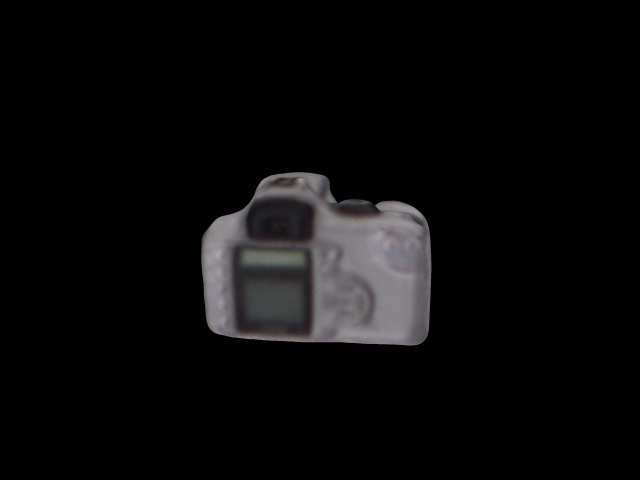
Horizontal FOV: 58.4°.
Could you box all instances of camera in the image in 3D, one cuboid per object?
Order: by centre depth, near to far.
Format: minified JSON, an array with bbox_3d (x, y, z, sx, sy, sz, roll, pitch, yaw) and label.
[{"bbox_3d":[0.004,0.001,0.400,0.143,0.101,0.137,2,14,8],"label":"camera"}]
